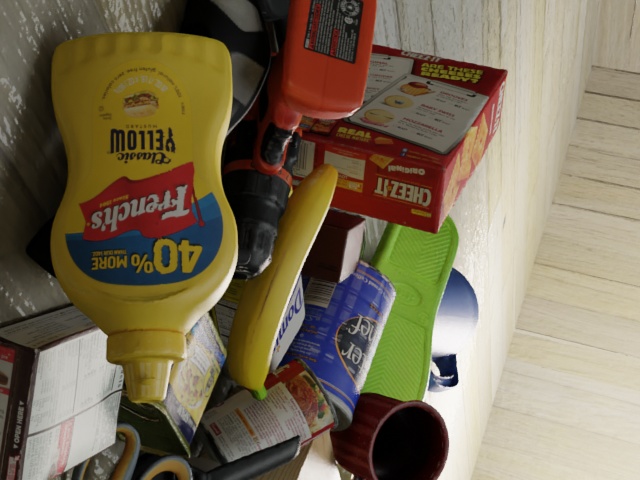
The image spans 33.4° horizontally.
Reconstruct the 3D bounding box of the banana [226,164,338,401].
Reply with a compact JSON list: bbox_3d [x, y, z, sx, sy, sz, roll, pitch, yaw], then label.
[{"bbox_3d":[-0.034,0.033,0.820,0.069,0.037,0.198,-13,123,-79],"label":"banana"}]

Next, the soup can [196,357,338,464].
[{"bbox_3d":[-0.045,0.152,0.883,0.102,0.069,0.068,-30,143,-16],"label":"soup can"}]

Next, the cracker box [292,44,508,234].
[{"bbox_3d":[0.060,-0.099,0.949,0.213,0.164,0.072,-52,152,-53],"label":"cracker box"}]

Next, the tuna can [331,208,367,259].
[{"bbox_3d":[0.020,0.012,1.122,0.086,0.034,0.086,14,90,-73],"label":"tuna can"}]

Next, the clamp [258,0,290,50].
[{"bbox_3d":[-0.021,-0.216,0.821,0.209,0.036,0.164,36,68,-71],"label":"clamp"}]

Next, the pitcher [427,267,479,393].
[{"bbox_3d":[0.108,0.095,1.290,0.145,0.149,0.242,-65,160,5],"label":"pitcher"}]

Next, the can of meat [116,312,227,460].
[{"bbox_3d":[-0.109,0.092,0.738,0.102,0.057,0.084,76,30,-55],"label":"can of meat"}]

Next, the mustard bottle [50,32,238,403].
[{"bbox_3d":[-0.092,-0.011,0.559,0.058,0.096,0.191,117,-29,-74],"label":"mustard bottle"}]

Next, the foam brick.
[{"bbox_3d":[-0.006,0.001,0.959,0.051,0.078,0.053,-34,136,-67],"label":"foam brick"}]

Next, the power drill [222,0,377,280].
[{"bbox_3d":[-0.024,-0.081,0.737,0.188,0.057,0.184,134,-34,-61],"label":"power drill"}]

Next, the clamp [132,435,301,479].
[{"bbox_3d":[-0.105,0.166,0.784,0.171,0.120,0.039,-43,175,-33],"label":"clamp"}]

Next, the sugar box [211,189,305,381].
[{"bbox_3d":[-0.052,0.035,0.888,0.176,0.048,0.093,82,31,-45],"label":"sugar box"}]

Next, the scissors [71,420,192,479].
[{"bbox_3d":[-0.143,0.221,0.714,0.096,0.016,0.202,13,90,-35],"label":"scissors"}]

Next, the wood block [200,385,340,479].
[{"bbox_3d":[-0.039,0.233,0.999,0.206,0.091,0.090,79,30,-52],"label":"wood block"}]

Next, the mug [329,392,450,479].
[{"bbox_3d":[0.059,0.203,1.014,0.093,0.082,0.117,15,86,-31],"label":"mug"}]

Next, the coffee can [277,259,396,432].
[{"bbox_3d":[0.003,0.096,1.012,0.103,0.103,0.140,75,33,-57],"label":"coffee can"}]

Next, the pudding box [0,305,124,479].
[{"bbox_3d":[-0.155,0.089,0.623,0.113,0.039,0.090,-20,122,-71],"label":"pudding box"}]
